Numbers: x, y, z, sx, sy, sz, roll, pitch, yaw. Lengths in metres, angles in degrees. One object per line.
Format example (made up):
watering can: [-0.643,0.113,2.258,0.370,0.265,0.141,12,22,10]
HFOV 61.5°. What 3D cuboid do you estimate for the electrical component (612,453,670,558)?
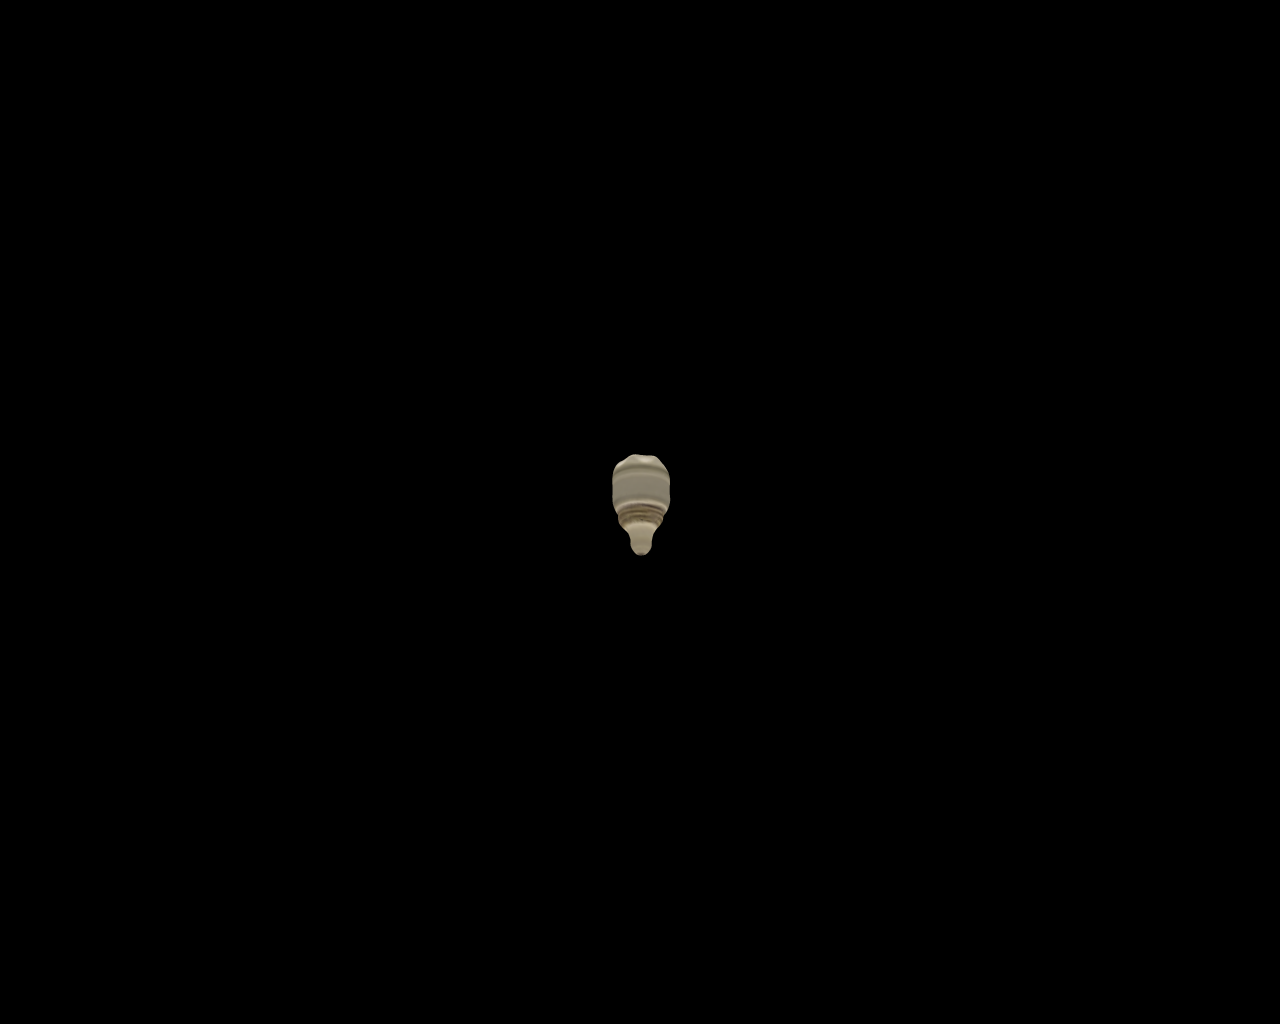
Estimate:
electrical component: [0.001,-0.003,0.650,0.035,0.061,0.035,0,-22,0]
